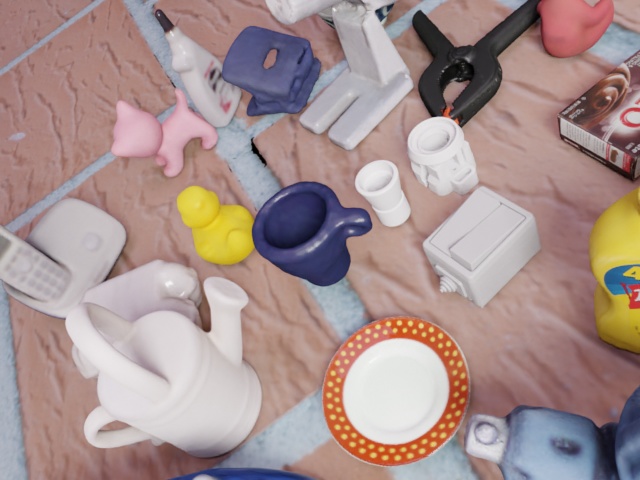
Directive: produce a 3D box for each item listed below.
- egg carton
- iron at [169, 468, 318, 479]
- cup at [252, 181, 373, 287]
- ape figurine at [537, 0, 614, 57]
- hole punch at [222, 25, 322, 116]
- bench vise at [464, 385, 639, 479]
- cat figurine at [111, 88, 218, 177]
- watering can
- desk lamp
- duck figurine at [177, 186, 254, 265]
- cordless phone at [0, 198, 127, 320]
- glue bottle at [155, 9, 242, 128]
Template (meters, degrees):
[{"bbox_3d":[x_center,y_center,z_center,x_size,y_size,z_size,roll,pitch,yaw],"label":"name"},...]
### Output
[{"bbox_3d":[-0.197,0.086,0.624,0.150,0.070,0.107,-23,49,11],"label":"egg carton"},{"bbox_3d":[-0.132,0.225,0.440,0.258,0.142,0.118,-28,49,8],"label":"iron"},{"bbox_3d":[0.005,0.002,0.560,0.117,0.095,0.091,-6,55,25],"label":"cup"},{"bbox_3d":[0.264,-0.249,0.607,0.076,0.092,0.077,-44,49,-7],"label":"ape figurine"},{"bbox_3d":[-0.063,-0.232,0.769,0.100,0.091,0.109,2,59,29],"label":"hole punch"},{"bbox_3d":[0.178,0.123,0.297,0.207,0.220,0.121,-15,51,18],"label":"bench vise"},{"bbox_3d":[-0.220,-0.149,0.774,0.128,0.118,0.067,-42,48,-5],"label":"cat figurine"},{"bbox_3d":[-0.134,0.105,0.492,0.100,0.195,0.173,16,66,35],"label":"watering can"},{"bbox_3d":[0.036,-0.250,0.647,0.203,0.214,0.117,-48,49,-11],"label":"desk lamp"},{"bbox_3d":[-0.125,-0.024,0.654,0.077,0.086,0.104,-49,49,-11],"label":"duck figurine"},{"bbox_3d":[-0.337,-0.003,0.684,0.093,0.186,0.148,7,61,32],"label":"cordless phone"},{"bbox_3d":[-0.168,-0.236,0.772,0.037,0.174,0.078,-4,55,26],"label":"glue bottle"}]
